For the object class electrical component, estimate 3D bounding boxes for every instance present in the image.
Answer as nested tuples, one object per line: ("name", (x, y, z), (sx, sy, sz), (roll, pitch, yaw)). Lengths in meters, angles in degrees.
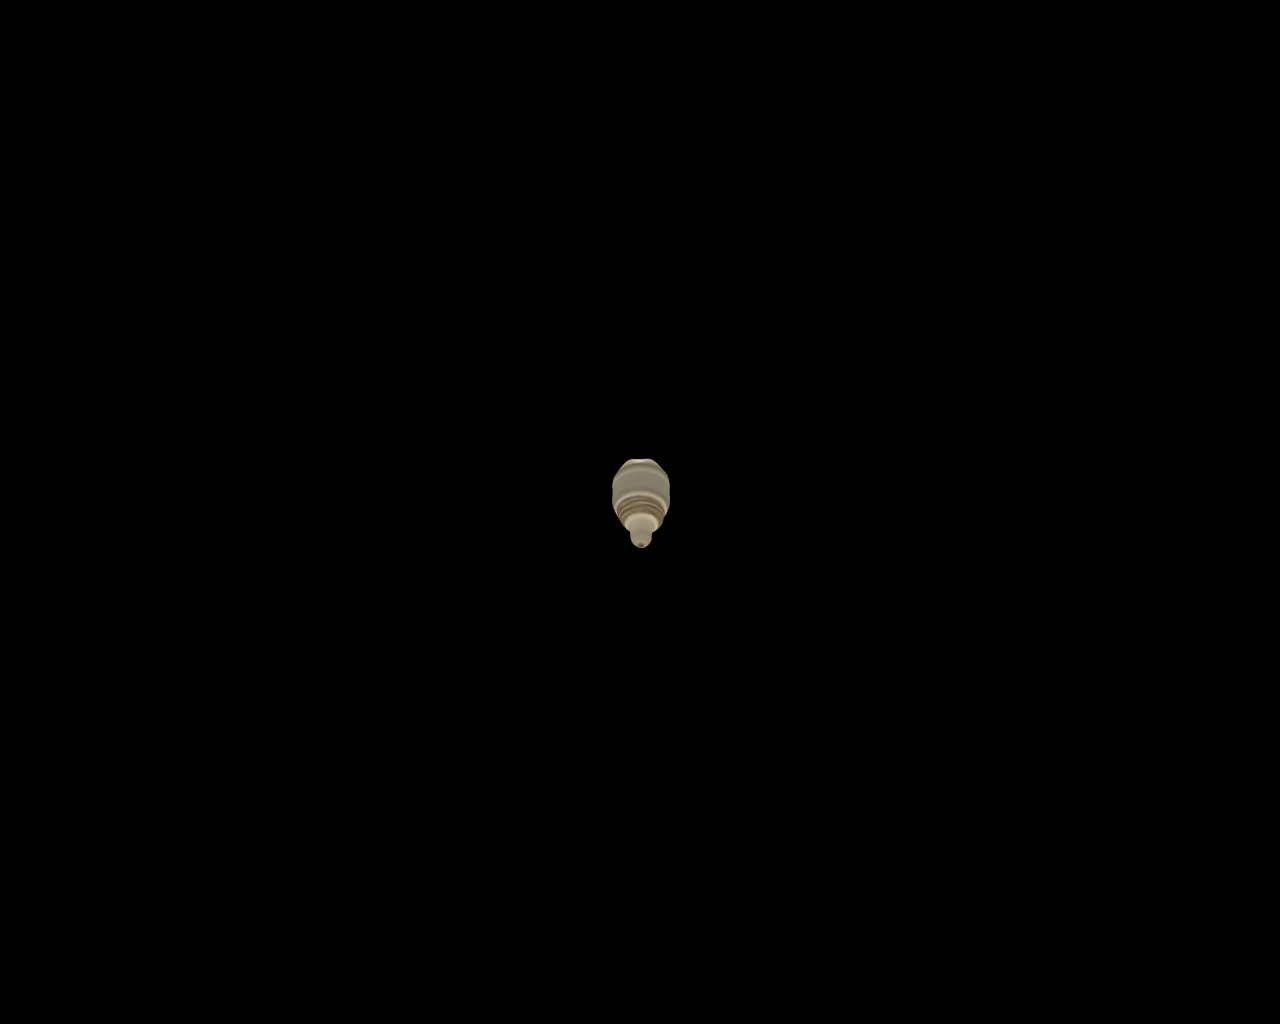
("electrical component", (0.001, -0.003, 0.650), (0.035, 0.061, 0.035), (0, -42, 0))
